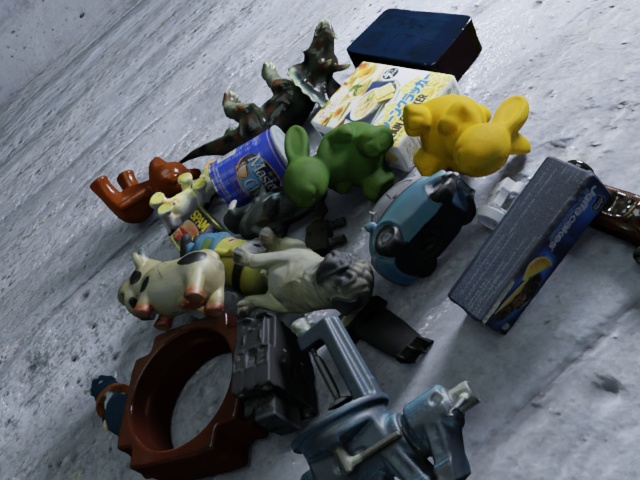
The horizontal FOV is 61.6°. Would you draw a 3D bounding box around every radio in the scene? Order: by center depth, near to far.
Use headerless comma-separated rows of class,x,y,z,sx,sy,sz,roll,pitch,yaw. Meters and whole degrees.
radio,0.169,-0.348,0.982,0.131,0.073,0.230,-49,45,-10

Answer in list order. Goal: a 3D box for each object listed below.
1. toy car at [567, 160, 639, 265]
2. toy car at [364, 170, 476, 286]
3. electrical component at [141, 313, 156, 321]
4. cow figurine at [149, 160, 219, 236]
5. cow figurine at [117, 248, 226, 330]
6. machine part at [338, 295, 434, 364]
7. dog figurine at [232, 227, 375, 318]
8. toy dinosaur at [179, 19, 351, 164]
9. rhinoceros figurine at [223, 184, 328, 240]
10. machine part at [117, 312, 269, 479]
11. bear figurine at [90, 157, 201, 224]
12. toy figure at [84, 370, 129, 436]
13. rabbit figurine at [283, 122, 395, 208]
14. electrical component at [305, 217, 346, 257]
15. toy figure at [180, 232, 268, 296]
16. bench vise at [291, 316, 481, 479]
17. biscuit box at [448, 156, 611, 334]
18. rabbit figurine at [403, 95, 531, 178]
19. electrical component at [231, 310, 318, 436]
toy car,0.336,-0.036,0.620,0.089,0.053,0.202,-48,44,-4
toy car,0.120,-0.028,0.708,0.161,0.109,0.103,-53,44,10
electrical component,-0.268,0.094,0.940,0.075,0.047,0.119,-12,50,28
cow figurine,-0.238,-0.079,1.041,0.167,0.098,0.068,-40,51,-21
cow figurine,-0.225,0.063,0.796,0.195,0.085,0.127,-18,46,27
machine part,0.077,0.114,0.690,0.084,0.039,0.139,-46,40,-18
dog figurine,-0.001,0.049,0.742,0.191,0.121,0.172,1,21,23
toy dinosaur,-0.097,-0.239,1.054,0.405,0.131,0.192,-44,42,5
rhinoceros figurine,-0.078,-0.052,0.909,0.190,0.073,0.112,-21,47,20
machine part,-0.167,0.216,0.741,0.201,0.087,0.201,-22,45,21
bear figurine,-0.355,-0.120,1.109,0.196,0.132,0.120,-34,1,29
toy figure,-0.315,0.256,0.832,0.155,0.064,0.057,18,105,48
rabbit figurine,0.008,-0.118,0.816,0.170,0.121,0.159,-32,52,-27
electrical component,-0.002,-0.003,0.851,0.094,0.021,0.063,-19,46,23
toy figure,-0.146,0.035,0.870,0.180,0.089,0.082,9,24,30
bench vise,0.046,0.174,0.586,0.223,0.128,0.241,-45,58,23
biscuit box,0.236,0.007,0.611,0.202,0.059,0.063,-56,41,8
rabbit figurine,0.211,-0.132,0.741,0.162,0.121,0.173,-12,25,-1
electrical component,-0.055,0.172,0.676,0.058,0.114,0.134,-26,44,21
